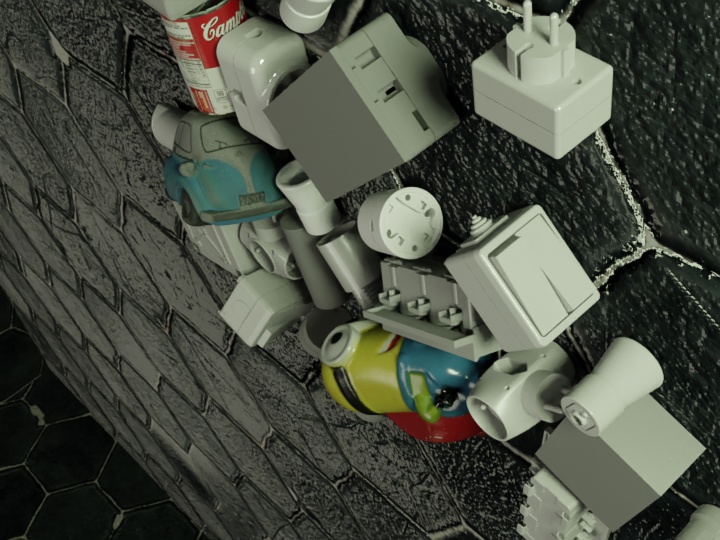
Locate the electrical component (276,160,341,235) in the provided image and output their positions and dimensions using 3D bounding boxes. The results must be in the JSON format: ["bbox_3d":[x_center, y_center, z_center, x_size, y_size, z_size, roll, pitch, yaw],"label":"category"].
[{"bbox_3d":[-0.043,-0.064,0.968,0.044,0.044,0.065,28,153,45],"label":"electrical component"}]

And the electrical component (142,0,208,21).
[{"bbox_3d":[-0.140,-0.235,0.821,0.062,0.096,0.061,38,154,30],"label":"electrical component"}]

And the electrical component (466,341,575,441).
[{"bbox_3d":[0.133,0.092,0.810,0.079,0.077,0.043,11,134,58],"label":"electrical component"}]

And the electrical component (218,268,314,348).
[{"bbox_3d":[-0.090,0.034,1.146,0.061,0.096,0.061,46,128,14],"label":"electrical component"}]

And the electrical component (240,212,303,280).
[{"bbox_3d":[-0.086,-0.039,1.084,0.077,0.044,0.079,34,152,37],"label":"electrical component"}]

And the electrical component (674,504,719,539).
[{"bbox_3d":[0.251,0.200,0.784,0.040,0.046,0.040,42,156,24],"label":"electrical component"}]

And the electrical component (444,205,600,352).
[{"bbox_3d":[0.109,0.001,0.738,0.096,0.062,0.061,55,158,-6],"label":"electrical component"}]

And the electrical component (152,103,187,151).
[{"bbox_3d":[-0.191,-0.146,1.126,0.081,0.043,0.043,30,149,43],"label":"electrical component"}]

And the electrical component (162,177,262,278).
[{"bbox_3d":[-0.150,-0.058,1.162,0.109,0.056,0.108,29,149,44],"label":"electrical component"}]

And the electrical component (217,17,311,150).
[{"bbox_3d":[-0.069,-0.149,0.871,0.059,0.054,0.095,34,152,38],"label":"electrical component"}]

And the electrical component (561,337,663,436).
[{"bbox_3d":[0.170,0.082,0.736,0.044,0.065,0.044,43,158,22],"label":"electrical component"}]

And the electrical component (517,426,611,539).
[{"bbox_3d":[0.173,0.195,0.905,0.079,0.063,0.121,40,155,27],"label":"electrical component"}]

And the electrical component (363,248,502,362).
[{"bbox_3d":[0.067,0.023,0.843,0.121,0.079,0.063,16,116,56],"label":"electrical component"}]

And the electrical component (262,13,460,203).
[{"bbox_3d":[0.000,-0.114,0.778,0.089,0.062,0.150,55,158,-7],"label":"electrical component"}]

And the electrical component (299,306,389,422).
[{"bbox_3d":[-0.004,0.093,1.112,0.138,0.052,0.073,51,158,3],"label":"electrical component"}]

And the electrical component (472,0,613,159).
[{"bbox_3d":[0.101,-0.114,0.598,0.066,0.047,0.076,37,154,34],"label":"electrical component"}]

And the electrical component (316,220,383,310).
[{"bbox_3d":[0.000,0.000,0.975,0.081,0.043,0.043,58,157,-14],"label":"electrical component"}]

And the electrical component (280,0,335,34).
[{"bbox_3d":[-0.036,-0.194,0.755,0.044,0.044,0.065,51,163,3],"label":"electrical component"}]

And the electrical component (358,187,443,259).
[{"bbox_3d":[0.030,-0.038,0.847,0.055,0.055,0.047,59,161,-17],"label":"electrical component"}]
